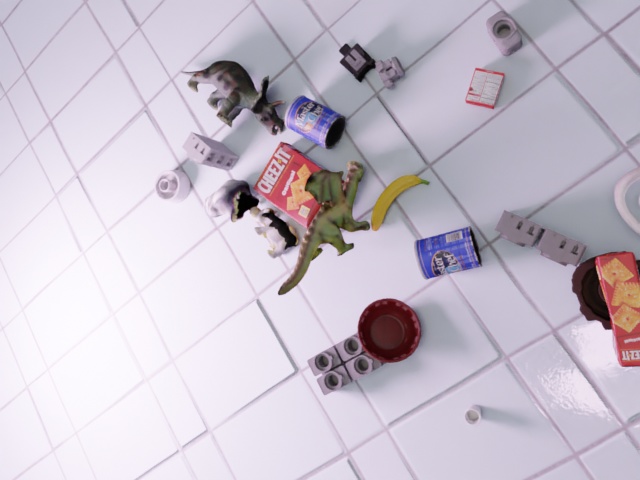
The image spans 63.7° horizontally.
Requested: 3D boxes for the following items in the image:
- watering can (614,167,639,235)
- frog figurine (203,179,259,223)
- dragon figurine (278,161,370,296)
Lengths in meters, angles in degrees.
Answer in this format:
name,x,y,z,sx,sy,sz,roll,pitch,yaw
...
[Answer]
name,x,y,z,sx,sy,sz,roll,pitch,yaw
watering can,0.804,-0.059,1.064,0.351,0.104,0.223,36,100,20
frog figurine,-0.282,-0.125,1.525,0.160,0.120,0.140,16,62,31
dragon figurine,0.004,-0.066,1.305,0.122,0.418,0.238,11,132,37
